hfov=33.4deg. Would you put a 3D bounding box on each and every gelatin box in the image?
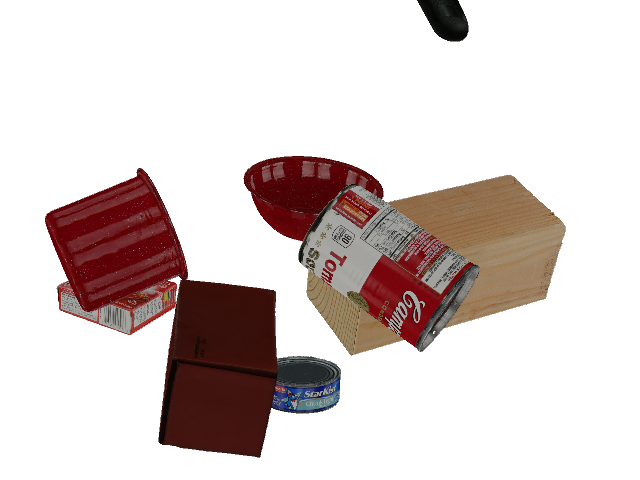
[{"bbox_3d":[-0.194,0.053,1.022,0.089,0.030,0.073,16,25,24],"label":"gelatin box"}]

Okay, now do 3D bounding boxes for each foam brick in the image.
[{"bbox_3d":[-0.051,0.062,0.541,0.053,0.051,0.078,8,27,-7],"label":"foam brick"}]

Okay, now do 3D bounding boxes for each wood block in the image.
[{"bbox_3d":[0.102,0.017,0.951,0.205,0.090,0.091,-13,41,-24],"label":"wood block"}]

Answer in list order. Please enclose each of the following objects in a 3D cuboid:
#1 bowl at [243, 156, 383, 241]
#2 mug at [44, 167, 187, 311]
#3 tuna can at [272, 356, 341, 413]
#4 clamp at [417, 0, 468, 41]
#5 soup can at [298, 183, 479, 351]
[{"bbox_3d":[-0.011,-0.042,1.229,0.162,0.055,0.162,6,27,-3],"label":"bowl"},{"bbox_3d":[-0.160,0.000,0.818,0.081,0.093,0.117,-23,21,-15],"label":"mug"},{"bbox_3d":[-0.021,0.154,1.142,0.086,0.034,0.086,1,14,-1],"label":"tuna can"},{"bbox_3d":[0.045,-0.240,0.729,0.209,0.164,0.036,25,-23,-14],"label":"clamp"},{"bbox_3d":[0.045,0.016,0.707,0.102,0.068,0.068,36,10,14],"label":"soup can"}]
